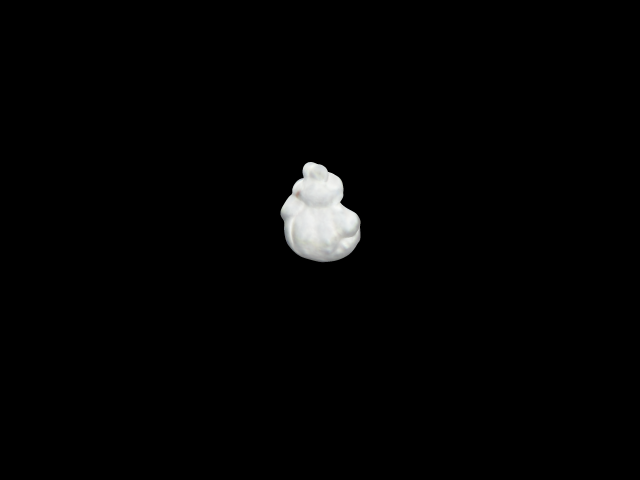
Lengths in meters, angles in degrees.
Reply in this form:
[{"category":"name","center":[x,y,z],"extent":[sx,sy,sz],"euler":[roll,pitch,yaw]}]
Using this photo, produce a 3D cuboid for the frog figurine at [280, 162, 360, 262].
[{"category":"frog figurine","center":[0.003,-0.043,0.850],"extent":[0.138,0.125,0.155],"euler":[26,-34,19]}]
